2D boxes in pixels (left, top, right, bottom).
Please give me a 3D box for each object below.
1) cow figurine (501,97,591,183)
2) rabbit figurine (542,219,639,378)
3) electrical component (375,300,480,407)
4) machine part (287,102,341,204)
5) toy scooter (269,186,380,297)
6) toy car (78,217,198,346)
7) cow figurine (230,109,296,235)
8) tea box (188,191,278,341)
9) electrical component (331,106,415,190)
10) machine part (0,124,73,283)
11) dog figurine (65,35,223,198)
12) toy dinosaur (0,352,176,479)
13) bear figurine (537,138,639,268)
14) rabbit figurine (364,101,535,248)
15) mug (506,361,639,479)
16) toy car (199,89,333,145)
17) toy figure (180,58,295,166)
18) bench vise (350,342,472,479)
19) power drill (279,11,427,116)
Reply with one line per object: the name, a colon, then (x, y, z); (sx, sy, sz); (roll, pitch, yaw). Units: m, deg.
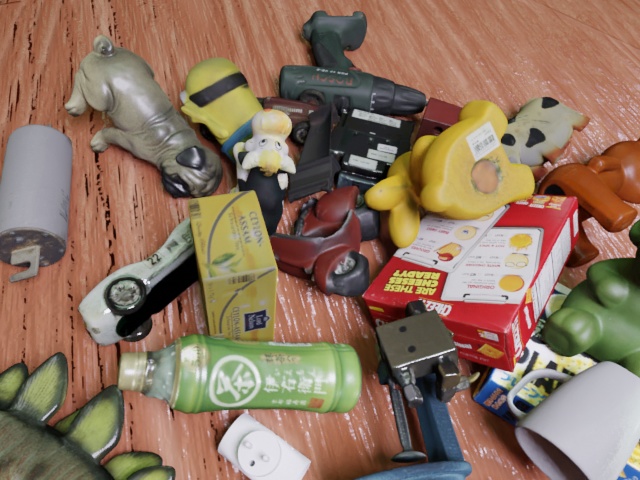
cow figurine: (0.295, -0.149, 0.793); (0.127, 0.085, 0.195); (41, 61, 15)
rabbit figurine: (0.320, 0.046, 0.504); (0.121, 0.170, 0.159); (39, 57, 21)
electrical component: (0.095, 0.103, 0.488); (0.078, 0.045, 0.102); (-21, 39, -6)
machine part: (-0.004, -0.112, 0.691); (0.039, 0.084, 0.139); (34, 54, -35)
toy scooter: (-0.001, -0.002, 0.642); (0.135, 0.075, 0.184); (-1, 37, 15)
toy car: (-0.170, 0.037, 0.594); (0.056, 0.073, 0.202); (35, 56, 18)
cow figurine: (-0.070, -0.066, 0.628); (0.068, 0.167, 0.098); (4, 51, -11)
tea box: (-0.087, 0.043, 0.540); (0.068, 0.169, 0.098); (-10, 56, -13)
electrical component: (0.066, -0.120, 0.757); (0.115, 0.058, 0.134); (15, 52, 7)
machine part: (-0.340, -0.055, 0.642); (0.079, 0.079, 0.243); (-7, 53, -13)
dog figurine: (-0.207, -0.152, 0.682); (0.191, 0.172, 0.121); (28, 65, 23)
toy dinosaur: (-0.248, 0.204, 0.443); (0.472, 0.105, 0.198); (40, 50, 11)
bear figurine: (0.393, -0.062, 0.721); (0.196, 0.120, 0.132); (-14, 59, -24)
rabbit figurine: (0.133, -0.064, 0.628); (0.162, 0.173, 0.121); (-43, 110, -11)
mug: (0.232, 0.156, 0.480); (0.107, 0.080, 0.110); (-35, 38, -16)
toy car: (-0.081, -0.185, 0.780); (0.202, 0.053, 0.089); (4, 51, 7)
toy figure: (-0.103, -0.154, 0.706); (0.089, 0.082, 0.180); (-43, 96, 2)
bench vise: (0.105, 0.202, 0.478); (0.224, 0.128, 0.241); (-3, 57, -13)
power drill: (0.049, -0.279, 0.872); (0.232, 0.086, 0.207); (0, 60, -4)
